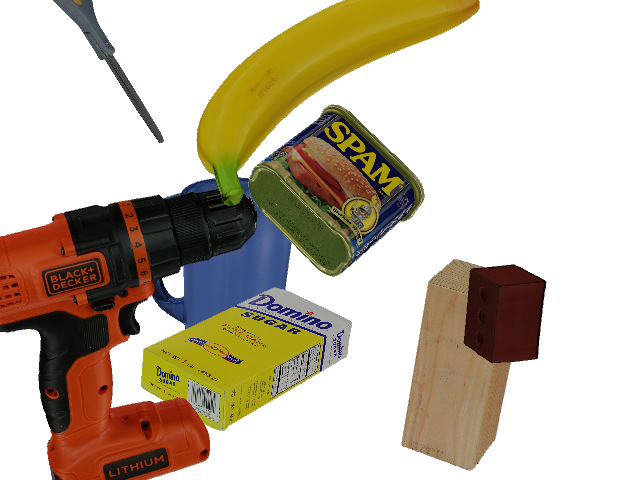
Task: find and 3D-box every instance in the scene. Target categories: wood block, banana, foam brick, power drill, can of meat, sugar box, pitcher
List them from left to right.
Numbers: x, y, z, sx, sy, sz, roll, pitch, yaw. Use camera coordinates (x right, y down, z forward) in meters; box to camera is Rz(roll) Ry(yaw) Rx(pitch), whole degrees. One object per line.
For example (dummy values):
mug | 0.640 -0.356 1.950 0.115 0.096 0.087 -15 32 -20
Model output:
power drill | -0.120 0.063 0.678 0.184 0.188 0.057 -13 28 -13
pitcher | -0.112 0.054 1.254 0.149 0.243 0.144 21 26 34
sugar box | -0.060 0.097 0.927 0.093 0.048 0.175 23 31 30
banana | 0.000 -0.089 0.568 0.070 0.197 0.037 37 -26 23
can of meat | 0.010 -0.036 0.776 0.083 0.102 0.058 -40 -9 -32
wood block | 0.162 0.139 1.206 0.090 0.206 0.090 16 22 23
foam brick | 0.169 0.067 0.982 0.051 0.078 0.053 -5 18 -23

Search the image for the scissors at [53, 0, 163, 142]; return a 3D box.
scissors | -0.194 -0.183 0.938 0.016 0.201 0.096 -28 28 12
